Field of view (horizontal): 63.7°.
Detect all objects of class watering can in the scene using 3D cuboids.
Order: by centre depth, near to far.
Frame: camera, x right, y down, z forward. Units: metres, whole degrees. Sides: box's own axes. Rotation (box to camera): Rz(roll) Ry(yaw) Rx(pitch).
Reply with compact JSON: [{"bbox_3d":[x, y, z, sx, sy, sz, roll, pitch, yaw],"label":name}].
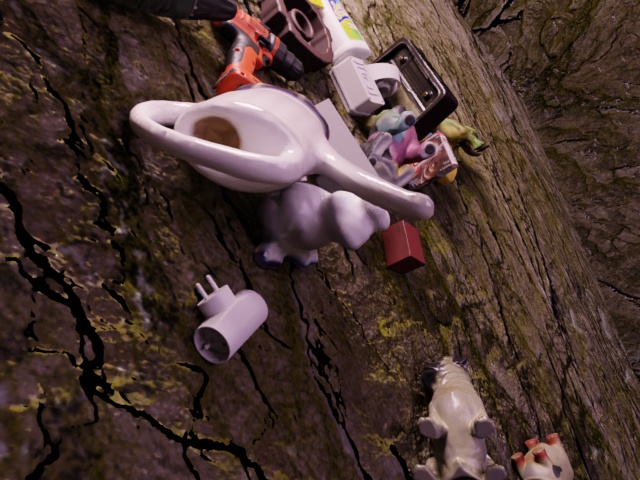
[{"bbox_3d":[-0.039,-0.106,0.600,0.348,0.102,0.228,17,25,5],"label":"watering can"}]

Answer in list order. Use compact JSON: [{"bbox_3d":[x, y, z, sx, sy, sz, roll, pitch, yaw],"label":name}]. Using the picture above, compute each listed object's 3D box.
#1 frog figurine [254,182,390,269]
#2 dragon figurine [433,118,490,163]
[{"bbox_3d":[0.002,-0.033,0.657,0.136,0.157,0.125,27,43,-40],"label":"frog figurine"},{"bbox_3d":[0.356,-0.329,1.461,0.244,0.121,0.413,56,22,7],"label":"dragon figurine"}]
